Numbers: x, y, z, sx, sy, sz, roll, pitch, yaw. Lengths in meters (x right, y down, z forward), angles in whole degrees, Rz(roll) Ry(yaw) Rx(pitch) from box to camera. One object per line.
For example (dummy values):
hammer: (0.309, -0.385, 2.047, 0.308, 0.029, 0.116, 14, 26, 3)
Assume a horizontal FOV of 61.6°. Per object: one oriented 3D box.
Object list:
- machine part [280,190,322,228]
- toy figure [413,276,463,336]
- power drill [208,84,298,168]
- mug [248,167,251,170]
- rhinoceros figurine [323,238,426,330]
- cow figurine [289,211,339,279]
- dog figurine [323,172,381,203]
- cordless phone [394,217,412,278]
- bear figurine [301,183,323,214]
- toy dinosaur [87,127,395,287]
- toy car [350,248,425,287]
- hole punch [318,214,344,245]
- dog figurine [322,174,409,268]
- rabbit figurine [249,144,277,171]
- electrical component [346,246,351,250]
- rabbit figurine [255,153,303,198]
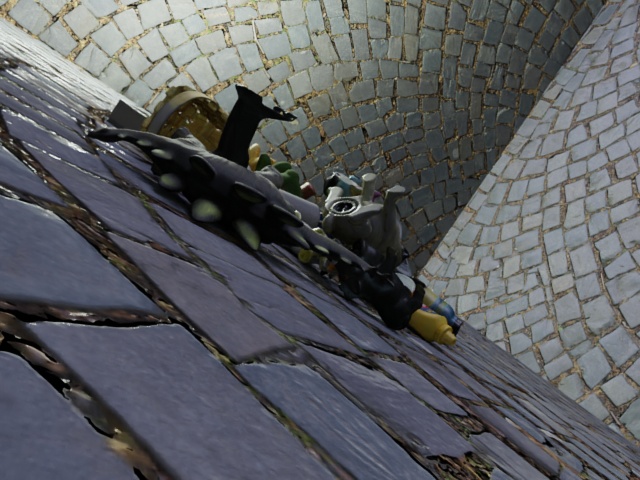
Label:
machine part: (-0.087, -0.063, 1.056, 0.243, 0.079, 0.079, 21, 10, -31)
toy figure: (0.258, 0.160, 1.289, 0.180, 0.089, 0.082, 33, -5, 19)
power drill: (-0.124, -0.141, 0.910, 0.232, 0.207, 0.086, 28, 15, -28)
mug: (-0.209, -0.160, 1.326, 0.081, 0.109, 0.107, 39, 16, -8)
rhinoceros figurine: (0.084, 0.065, 0.890, 0.190, 0.112, 0.073, 45, -15, -7)
cow figurine: (-0.004, 0.021, 0.988, 0.168, 0.068, 0.098, 38, -3, 32)
dog figurine: (0.052, -0.050, 1.356, 0.109, 0.219, 0.191, 34, 18, 29)
cordless phone: (0.118, 0.006, 1.123, 0.146, 0.088, 0.184, 28, 27, -27)
bear figurine: (-0.071, -0.083, 1.369, 0.196, 0.132, 0.120, -115, -176, -76)
toy dinosaur: (-0.105, -0.051, 0.779, 0.471, 0.105, 0.199, 24, 14, -16)
toy car: (0.144, 0.089, 1.228, 0.202, 0.089, 0.053, 32, 3, -2)
hole punch: (-0.002, -0.004, 1.174, 0.142, 0.092, 0.116, 38, 7, 4)
dog figurine: (0.081, 0.000, 0.976, 0.121, 0.172, 0.190, 46, -28, 50)
rabbit figurine: (-0.186, -0.169, 1.453, 0.122, 0.162, 0.173, 49, 27, 25)
electrical component: (0.115, 0.049, 1.280, 0.134, 0.115, 0.058, 32, -1, -21)
rabbit figurine: (-0.129, -0.116, 1.231, 0.121, 0.159, 0.170, 18, -2, -42)
